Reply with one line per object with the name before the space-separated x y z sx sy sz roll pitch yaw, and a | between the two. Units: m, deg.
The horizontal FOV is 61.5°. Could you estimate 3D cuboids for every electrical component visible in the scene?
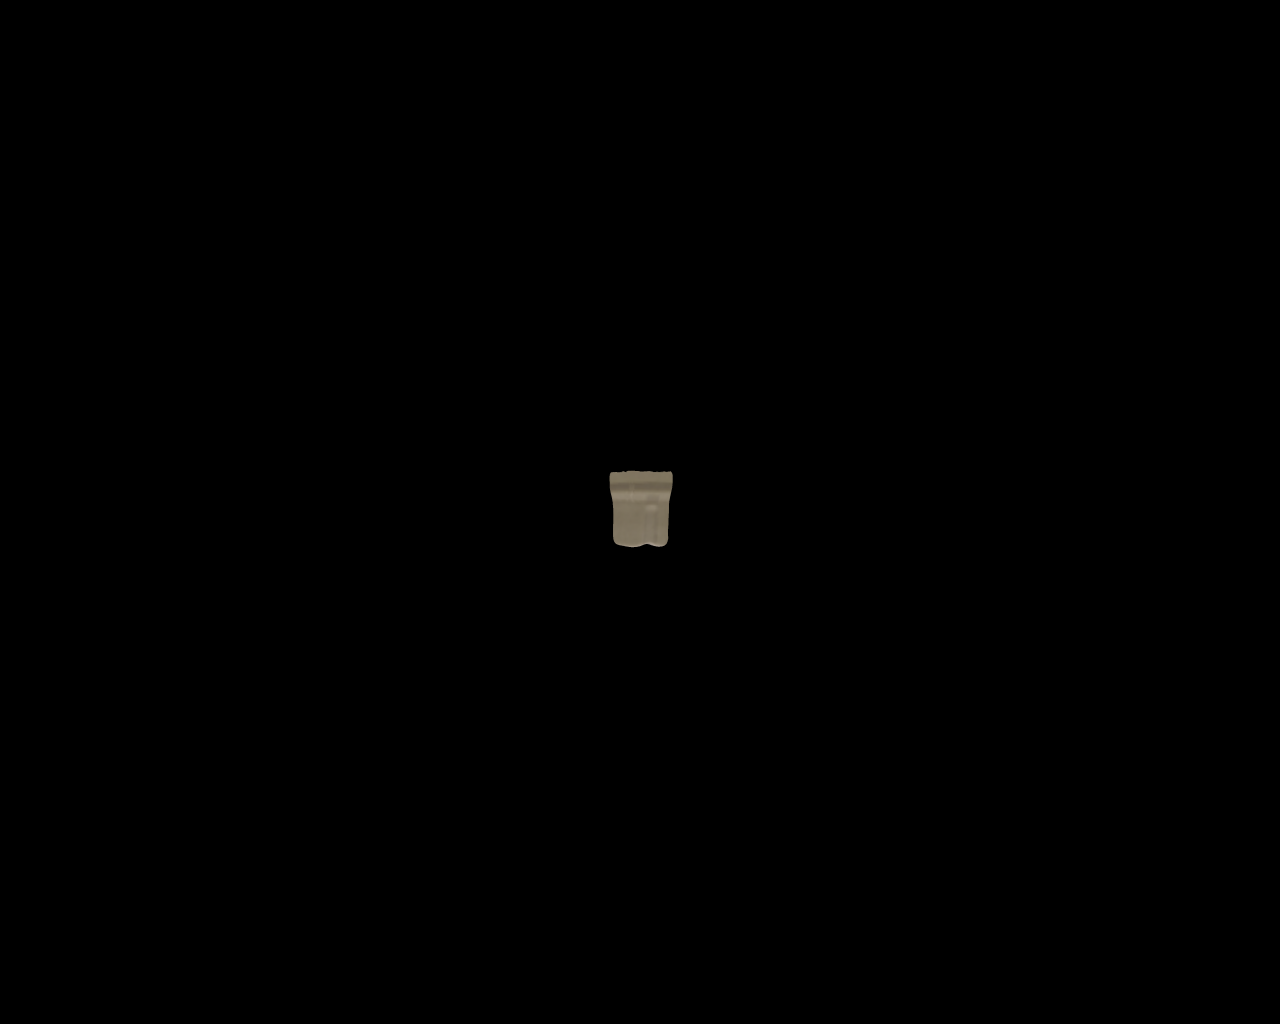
electrical component | 0.001 -0.003 0.650 0.040 0.046 0.040 0 0 0
